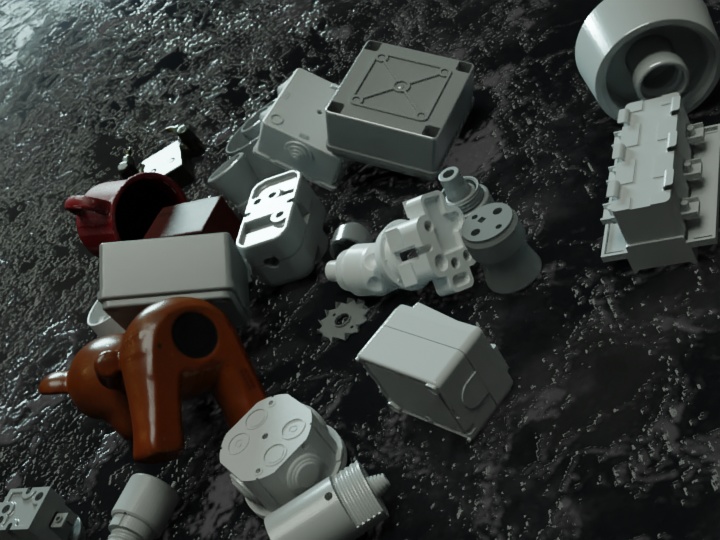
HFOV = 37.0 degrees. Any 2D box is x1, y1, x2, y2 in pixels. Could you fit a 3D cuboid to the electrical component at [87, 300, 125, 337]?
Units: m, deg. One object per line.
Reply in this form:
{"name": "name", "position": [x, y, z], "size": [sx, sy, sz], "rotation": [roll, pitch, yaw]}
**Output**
{"name": "electrical component", "position": [-0.201, 0.035, 0.998], "size": [0.099, 0.064, 0.099], "rotation": [-35, 24, 18]}

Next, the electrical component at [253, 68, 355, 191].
{"name": "electrical component", "position": [-0.043, -0.136, 1.027], "size": [0.100, 0.048, 0.099], "rotation": [26, 55, 2]}

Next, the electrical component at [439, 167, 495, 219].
{"name": "electrical component", "position": [0.083, -0.054, 0.856], "size": [0.043, 0.062, 0.043], "rotation": [-22, 36, 17]}

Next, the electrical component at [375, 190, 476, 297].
{"name": "electrical component", "position": [0.049, -0.016, 0.834], "size": [0.058, 0.078, 0.057], "rotation": [-20, 1, -41]}

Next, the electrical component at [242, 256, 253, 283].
{"name": "electrical component", "position": [-0.125, 0.003, 0.977], "size": [0.046, 0.040, 0.040], "rotation": [-20, 36, 8]}

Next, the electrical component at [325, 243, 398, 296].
{"name": "electrical component", "position": [0.000, 0.000, 0.875], "size": [0.062, 0.043, 0.043], "rotation": [-2, 46, 40]}

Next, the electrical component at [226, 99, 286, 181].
{"name": "electrical component", "position": [-0.087, -0.132, 1.106], "size": [0.099, 0.064, 0.099], "rotation": [-34, 24, 17]}

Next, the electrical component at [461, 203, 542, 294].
{"name": "electrical component", "position": [0.105, -0.016, 0.799], "size": [0.045, 0.055, 0.045], "rotation": [-22, 36, 17]}

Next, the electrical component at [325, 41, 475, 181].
{"name": "electrical component", "position": [0.037, -0.146, 0.973], "size": [0.109, 0.056, 0.108], "rotation": [16, 54, 15]}

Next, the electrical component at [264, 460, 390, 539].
{"name": "electrical component", "position": [-0.017, 0.157, 0.698], "size": [0.081, 0.043, 0.043], "rotation": [-33, 35, 1]}

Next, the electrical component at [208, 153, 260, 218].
{"name": "electrical component", "position": [-0.109, -0.074, 1.031], "size": [0.044, 0.065, 0.044], "rotation": [-36, 17, 13]}

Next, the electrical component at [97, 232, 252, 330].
{"name": "electrical component", "position": [-0.151, 0.014, 0.893], "size": [0.109, 0.108, 0.056], "rotation": [-5, 73, 1]}

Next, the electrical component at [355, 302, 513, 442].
{"name": "electrical component", "position": [0.049, 0.065, 0.741], "size": [0.096, 0.061, 0.061], "rotation": [15, 58, 48]}

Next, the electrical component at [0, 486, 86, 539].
{"name": "electrical component", "position": [-0.243, 0.197, 0.822], "size": [0.066, 0.055, 0.048], "rotation": [-10, 41, 31]}

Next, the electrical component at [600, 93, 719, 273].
{"name": "electrical component", "position": [0.212, -0.065, 0.765], "size": [0.079, 0.063, 0.121], "rotation": [-11, 41, 30]}

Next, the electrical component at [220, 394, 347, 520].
{"name": "electrical component", "position": [-0.054, 0.131, 0.754], "size": [0.080, 0.051, 0.080], "rotation": [-22, 36, 17]}

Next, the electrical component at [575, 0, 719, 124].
{"name": "electrical component", "position": [0.227, -0.161, 0.833], "size": [0.108, 0.108, 0.060], "rotation": [-23, 42, 15]}

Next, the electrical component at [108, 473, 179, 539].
{"name": "electrical component", "position": [-0.164, 0.186, 0.786], "size": [0.040, 0.040, 0.078], "rotation": [-5, 44, 35]}

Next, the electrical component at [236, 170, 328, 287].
{"name": "electrical component", "position": [-0.066, -0.034, 0.955], "size": [0.054, 0.059, 0.095], "rotation": [-17, 38, 23]}
